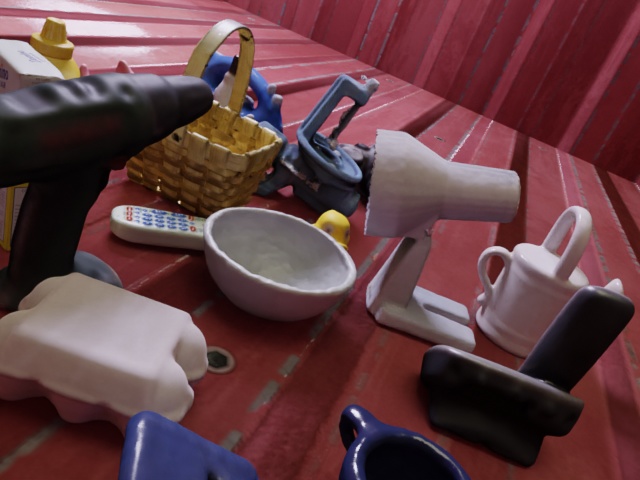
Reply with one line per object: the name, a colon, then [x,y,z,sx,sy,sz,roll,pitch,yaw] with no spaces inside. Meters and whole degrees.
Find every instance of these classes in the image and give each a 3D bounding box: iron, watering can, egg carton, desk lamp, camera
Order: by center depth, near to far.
egg carton: [-0.161,0.086,0.425,0.150,0.069,0.107,20,25,-5]
desk lamp: [0.124,-0.005,0.670,0.203,0.213,0.118,21,25,-3]
watering can: [0.293,0.048,0.727,0.173,0.194,0.100,15,26,-16]
camera: [0.097,-0.109,0.989,0.143,0.101,0.136,10,27,-24]
iron: [-0.137,-0.248,1.024,0.257,0.141,0.119,34,27,24]

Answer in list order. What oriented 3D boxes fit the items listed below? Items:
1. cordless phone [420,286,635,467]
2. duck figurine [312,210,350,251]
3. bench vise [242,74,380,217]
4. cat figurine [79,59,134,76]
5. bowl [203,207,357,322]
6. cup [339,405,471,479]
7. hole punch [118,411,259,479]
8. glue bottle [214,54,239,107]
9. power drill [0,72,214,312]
cordless phone: [0.189,0.105,0.539,0.147,0.185,0.094,21,25,-4]
duck figurine: [0.007,0.003,0.710,0.078,0.086,0.104,11,27,-23]
bench vise: [-0.014,-0.150,0.838,0.208,0.220,0.121,13,26,-18]
cat figurine: [-0.306,-0.215,0.847,0.127,0.118,0.067,26,25,7]
bowl: [-0.050,0.036,0.611,0.167,0.075,0.167,18,25,-9]
cup: [0.036,0.177,0.375,0.092,0.095,0.117,1,32,-38]
hole punch: [-0.073,0.161,0.322,0.101,0.091,0.108,13,26,-19]
glue bottle: [-0.150,-0.200,0.881,0.037,0.173,0.078,7,29,-30]
power drill: [-0.199,-0.043,0.486,0.075,0.208,0.230,33,27,23]
